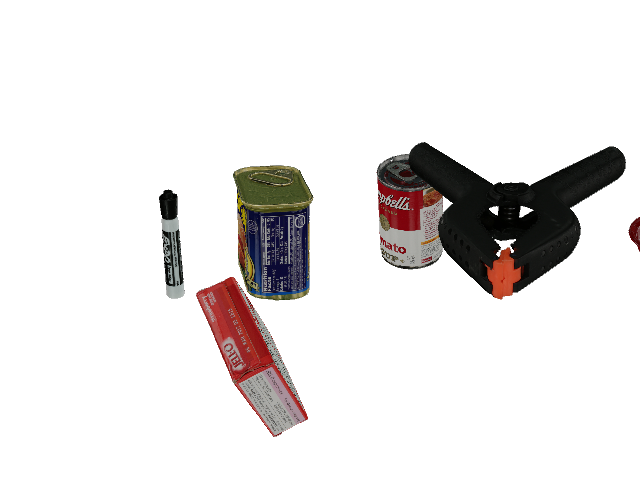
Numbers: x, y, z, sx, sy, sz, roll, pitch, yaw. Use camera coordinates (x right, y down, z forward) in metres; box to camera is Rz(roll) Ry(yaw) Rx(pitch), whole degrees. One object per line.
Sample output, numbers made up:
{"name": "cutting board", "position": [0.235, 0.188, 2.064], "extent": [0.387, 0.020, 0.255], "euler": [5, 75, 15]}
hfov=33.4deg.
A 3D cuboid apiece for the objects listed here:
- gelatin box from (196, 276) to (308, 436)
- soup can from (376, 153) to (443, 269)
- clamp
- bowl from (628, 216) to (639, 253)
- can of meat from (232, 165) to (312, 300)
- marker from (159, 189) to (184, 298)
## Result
{"name": "gelatin box", "position": [-0.044, 0.076, 0.692], "extent": [0.030, 0.073, 0.089], "euler": [-27, -36, -1]}
{"name": "soup can", "position": [0.094, -0.030, 1.110], "extent": [0.068, 0.102, 0.068], "euler": [-3, 35, 2]}
{"name": "clamp", "position": [0.125, -0.024, 0.758], "extent": [0.165, 0.036, 0.209], "euler": [5, 28, 18]}
{"name": "bowl", "position": [0.405, 0.016, 1.117], "extent": [0.162, 0.055, 0.162], "euler": [-3, 23, 1]}
{"name": "can of meat", "position": [-0.040, -0.007, 0.882], "extent": [0.057, 0.084, 0.102], "euler": [-4, 22, -9]}
{"name": "marker", "position": [-0.153, 0.004, 1.097], "extent": [0.020, 0.121, 0.020], "euler": [0, 29, 0]}
